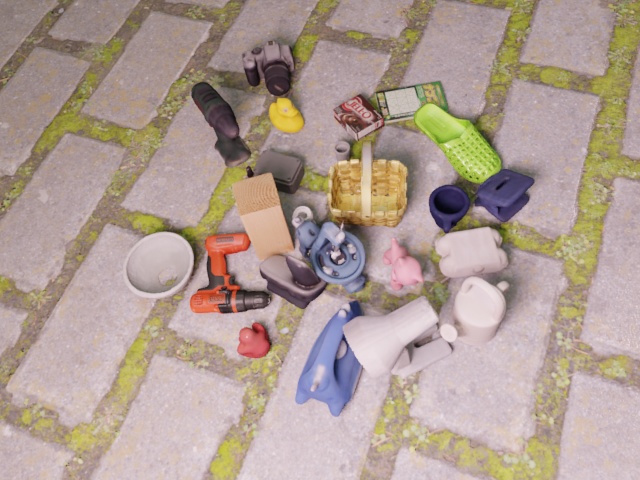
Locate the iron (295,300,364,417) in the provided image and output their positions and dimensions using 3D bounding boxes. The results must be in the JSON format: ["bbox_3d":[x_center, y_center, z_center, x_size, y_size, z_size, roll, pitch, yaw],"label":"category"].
[{"bbox_3d":[0.031,0.215,1.166,0.118,0.141,0.258,14,64,14],"label":"iron"}]

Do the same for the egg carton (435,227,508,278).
[{"bbox_3d":[0.335,0.030,1.271,0.150,0.069,0.107,-10,61,1],"label":"egg carton"}]

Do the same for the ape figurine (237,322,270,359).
[{"bbox_3d":[-0.146,0.211,1.217,0.078,0.092,0.076,-38,64,-13],"label":"ape figurine"}]

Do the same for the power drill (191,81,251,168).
[{"bbox_3d":[-0.240,-0.280,1.425,0.076,0.209,0.229,-31,63,-10],"label":"power drill"}]

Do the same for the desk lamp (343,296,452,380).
[{"bbox_3d":[0.154,0.192,1.123,0.203,0.214,0.117,-26,62,-7],"label":"desk lamp"}]

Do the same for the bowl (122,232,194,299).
[{"bbox_3d":[-0.364,0.069,1.329,0.167,0.075,0.167,-3,62,5],"label":"bowl"}]

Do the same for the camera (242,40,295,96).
[{"bbox_3d":[-0.139,-0.471,1.578,0.143,0.101,0.136,-11,61,1],"label":"camera"}]

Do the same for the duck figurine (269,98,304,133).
[{"bbox_3d":[-0.093,-0.341,1.511,0.104,0.086,0.077,36,71,22],"label":"duck figurine"}]

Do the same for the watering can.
[{"bbox_3d":[0.315,0.141,1.143,0.100,0.194,0.173,23,67,18],"label":"watering can"}]

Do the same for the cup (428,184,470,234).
[{"bbox_3d":[0.291,-0.054,1.307,0.091,0.095,0.118,5,63,9],"label":"cup"}]

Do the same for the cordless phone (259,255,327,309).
[{"bbox_3d":[-0.066,0.061,1.235,0.147,0.185,0.094,24,67,18],"label":"cordless phone"}]

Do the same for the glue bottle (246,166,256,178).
[{"bbox_3d":[-0.152,-0.120,1.349,0.037,0.173,0.078,21,66,17],"label":"glue bottle"}]

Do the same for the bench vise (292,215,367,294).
[{"bbox_3d":[0.005,0.014,1.232,0.207,0.220,0.121,24,67,18],"label":"bench vise"}]

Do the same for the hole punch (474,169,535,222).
[{"bbox_3d":[0.424,-0.113,1.325,0.109,0.091,0.101,-41,65,-14],"label":"hole punch"}]

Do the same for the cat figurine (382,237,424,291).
[{"bbox_3d":[0.180,0.053,1.249,0.067,0.118,0.127,-17,61,-2],"label":"cat figurine"}]
